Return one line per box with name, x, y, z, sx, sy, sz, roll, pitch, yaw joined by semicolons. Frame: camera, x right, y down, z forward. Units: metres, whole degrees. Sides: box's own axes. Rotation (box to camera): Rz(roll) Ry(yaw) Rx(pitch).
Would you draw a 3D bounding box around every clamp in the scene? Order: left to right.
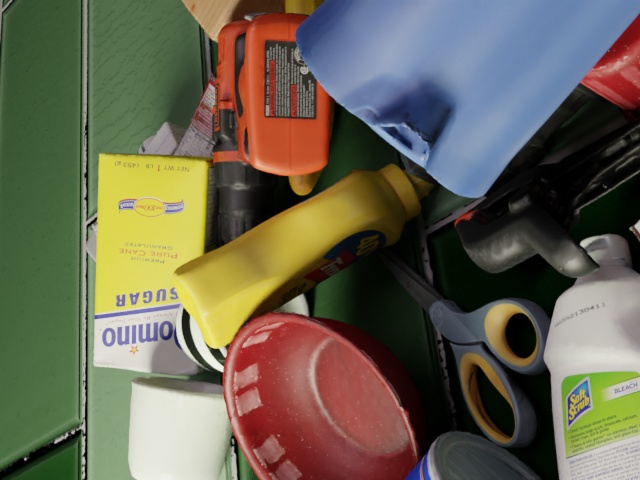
clamp;0.139;-0.025;0.614;0.120;0.039;0.172;-41;12;-15

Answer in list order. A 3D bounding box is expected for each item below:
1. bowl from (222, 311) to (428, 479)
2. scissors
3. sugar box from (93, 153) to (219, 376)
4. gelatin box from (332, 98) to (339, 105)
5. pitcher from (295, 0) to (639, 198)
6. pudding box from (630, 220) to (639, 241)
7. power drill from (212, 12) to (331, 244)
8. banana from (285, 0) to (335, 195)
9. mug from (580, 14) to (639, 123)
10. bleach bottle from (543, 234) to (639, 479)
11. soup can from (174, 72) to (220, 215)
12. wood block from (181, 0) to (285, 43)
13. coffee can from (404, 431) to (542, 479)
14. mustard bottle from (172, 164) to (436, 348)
bowl;0.013;0.111;0.688;0.162;0.055;0.162;19;122;35
scissors;0.091;0.039;0.676;0.096;0.016;0.202;-64;36;35
sugar box;-0.133;0.019;0.867;0.093;0.048;0.176;4;96;11
gelatin box;0.050;-0.125;0.791;0.089;0.030;0.073;32;100;51
pitcher;0.110;-0.153;0.536;0.243;0.144;0.149;-48;57;22
pudding box;0.225;-0.010;0.534;0.114;0.039;0.090;-47;44;24
power drill;-0.042;-0.078;0.767;0.188;0.057;0.184;179;89;-75
banana;-0.012;-0.135;0.837;0.037;0.069;0.198;0;96;24
mug;0.187;-0.124;0.589;0.117;0.081;0.093;-54;41;20
bleach bottle;0.168;0.110;0.534;0.103;0.068;0.251;-28;53;39
soup can;-0.084;-0.081;0.903;0.102;0.068;0.069;-61;40;14
wood block;-0.017;-0.254;0.876;0.206;0.090;0.090;-55;41;19
coffee can;0.063;0.191;0.591;0.140;0.102;0.103;-54;42;21
mustard bottle;-0.005;0.001;0.724;0.191;0.096;0.058;-31;76;-11
